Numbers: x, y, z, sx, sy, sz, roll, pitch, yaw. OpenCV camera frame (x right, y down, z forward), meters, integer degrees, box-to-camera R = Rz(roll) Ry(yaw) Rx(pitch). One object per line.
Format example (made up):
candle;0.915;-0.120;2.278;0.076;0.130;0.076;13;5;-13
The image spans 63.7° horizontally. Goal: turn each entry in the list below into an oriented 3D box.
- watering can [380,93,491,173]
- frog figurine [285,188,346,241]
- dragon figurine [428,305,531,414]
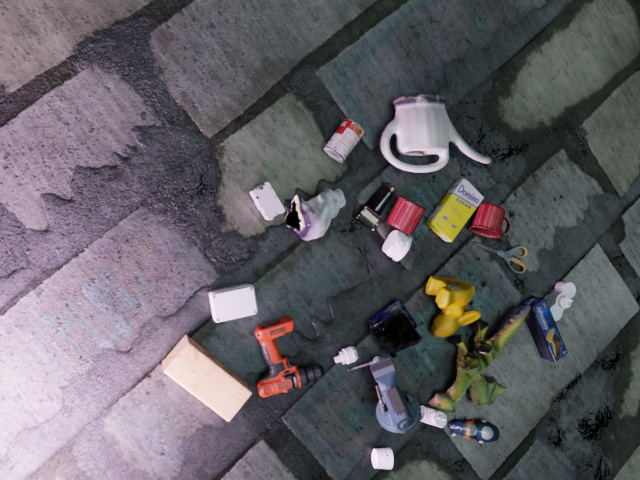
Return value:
watering can;0.330;-0.306;1.469;0.348;0.104;0.224;-4;91;-18
frog figurine;0.004;-0.068;1.360;0.160;0.125;0.134;-10;128;-26
dragon figurine;0.498;0.381;1.546;0.413;0.123;0.238;-25;116;-15
